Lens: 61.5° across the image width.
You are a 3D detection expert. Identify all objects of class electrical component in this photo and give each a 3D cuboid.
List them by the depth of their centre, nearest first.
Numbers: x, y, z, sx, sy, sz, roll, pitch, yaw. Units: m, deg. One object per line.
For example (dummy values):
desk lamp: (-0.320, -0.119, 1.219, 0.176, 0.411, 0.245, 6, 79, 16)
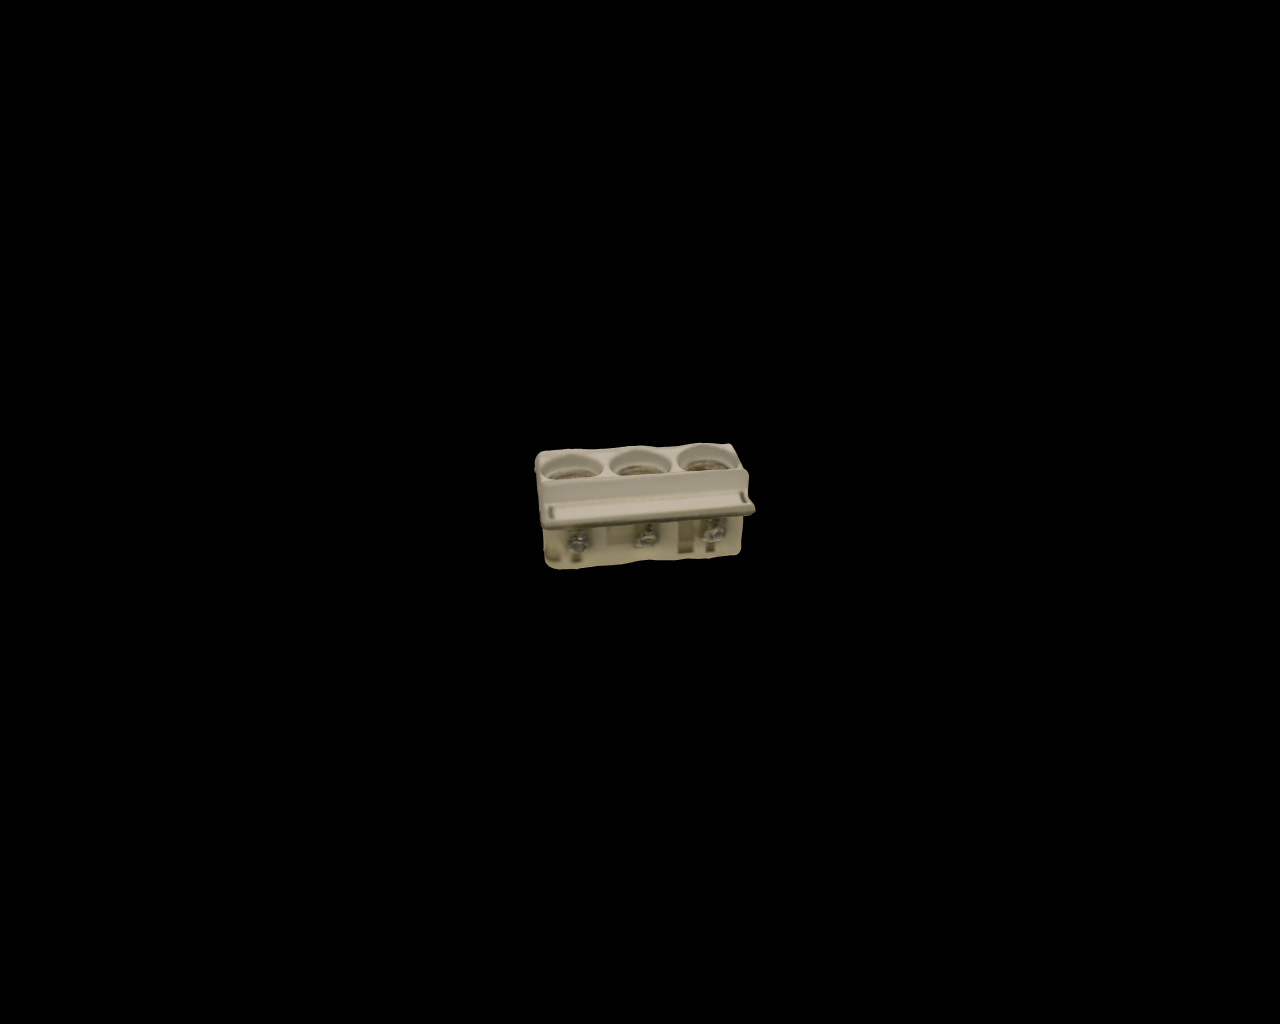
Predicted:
electrical component: (0.001, -0.003, 0.650, 0.121, 0.063, 0.079, -4, 28, -7)
